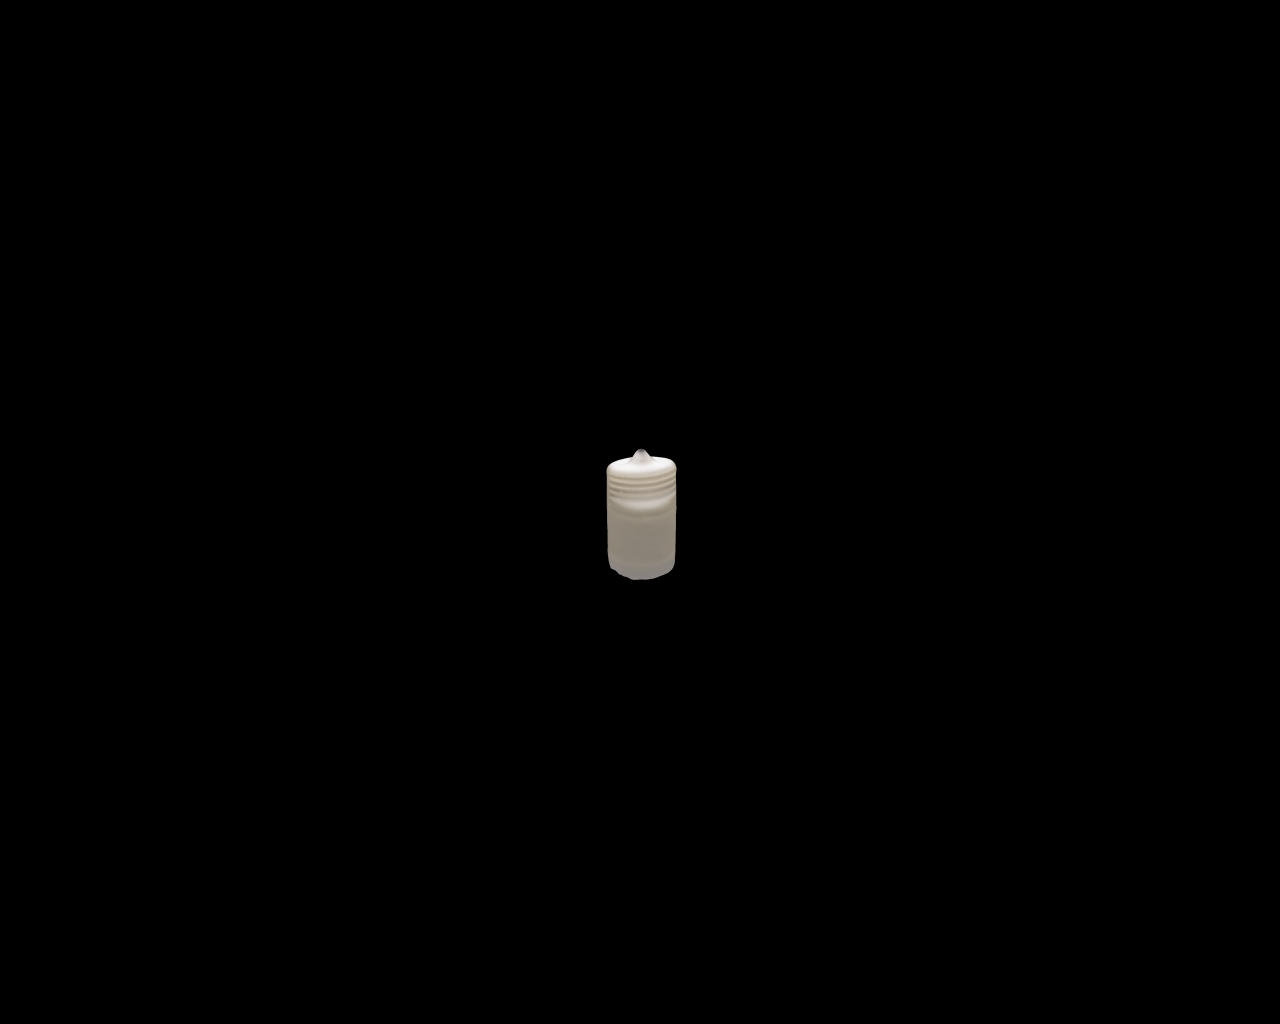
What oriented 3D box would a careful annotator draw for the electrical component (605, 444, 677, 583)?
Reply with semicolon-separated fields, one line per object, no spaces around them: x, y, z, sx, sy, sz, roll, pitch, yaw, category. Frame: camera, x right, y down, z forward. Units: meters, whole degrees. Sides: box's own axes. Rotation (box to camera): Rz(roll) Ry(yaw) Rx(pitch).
0.001;-0.003;0.650;0.043;0.080;0.043;0;28;0;electrical component
